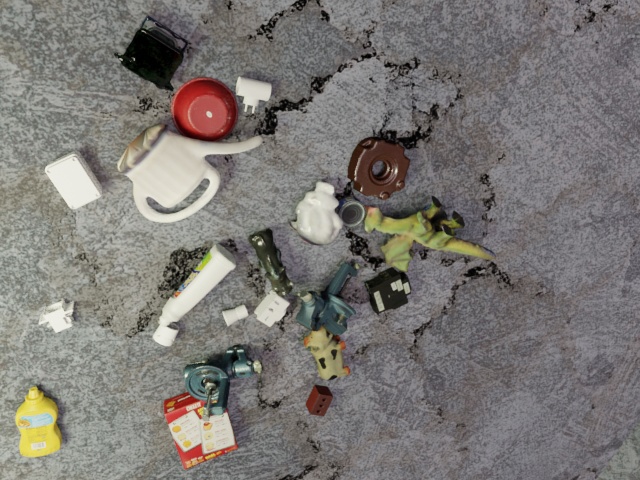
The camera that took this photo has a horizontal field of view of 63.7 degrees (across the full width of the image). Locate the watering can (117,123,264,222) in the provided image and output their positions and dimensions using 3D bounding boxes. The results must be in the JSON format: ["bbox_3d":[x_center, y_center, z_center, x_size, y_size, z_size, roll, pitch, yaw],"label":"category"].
[{"bbox_3d":[-0.319,-0.186,1.207,0.345,0.106,0.221,-40,119,13],"label":"watering can"}]

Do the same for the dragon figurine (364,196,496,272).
[{"bbox_3d":[0.298,0.009,1.514,0.407,0.125,0.239,35,127,-19],"label":"dragon figurine"}]

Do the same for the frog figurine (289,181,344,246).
[{"bbox_3d":[0.004,-0.069,1.379,0.137,0.125,0.157,28,111,-7],"label":"frog figurine"}]
